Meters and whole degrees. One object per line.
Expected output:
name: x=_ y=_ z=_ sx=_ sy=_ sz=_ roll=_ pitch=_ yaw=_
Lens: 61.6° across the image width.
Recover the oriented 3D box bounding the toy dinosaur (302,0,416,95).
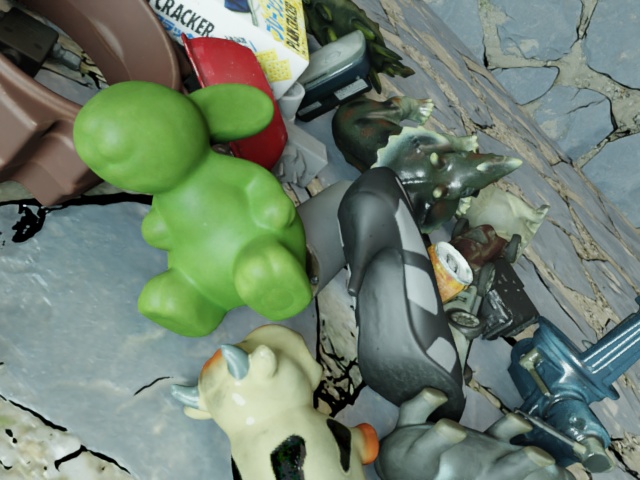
toy dinosaur: x=0.038 y=-0.362 z=0.921 sx=0.471 sy=0.105 sz=0.199 roll=12 pitch=35 yaw=-46

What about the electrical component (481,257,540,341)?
electrical component: x=0.237 y=0.069 z=0.752 sx=0.115 sy=0.058 sz=0.134 roll=5 pitch=50 yaw=-50

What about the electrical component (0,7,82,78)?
electrical component: x=-0.254 y=-0.167 z=0.458 sx=0.094 sy=0.021 sz=0.063 roll=28 pitch=36 yaw=-30

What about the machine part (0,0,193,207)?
machine part: x=-0.202 y=-0.142 z=0.397 sx=0.201 sy=0.087 sz=0.201 roll=53 pitch=29 yaw=-11

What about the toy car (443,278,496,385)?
toy car: x=0.160 y=0.093 z=0.611 sx=0.056 sy=0.073 sz=0.202 roll=13 pitch=24 yaw=20

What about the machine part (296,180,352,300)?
machine part: x=-0.001 y=-0.002 z=0.524 sx=0.079 sy=0.079 sz=0.243 roll=48 pitch=30 yaw=1

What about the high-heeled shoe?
high-heeled shoe: x=0.083 y=0.055 z=0.499 sx=0.248 sy=0.086 sz=0.145 roll=58 pitch=36 yaw=-34

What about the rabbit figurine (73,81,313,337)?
rabbit figurine: x=-0.077 y=-0.041 z=0.361 sx=0.170 sy=0.121 sz=0.159 roll=55 pitch=37 yaw=-39

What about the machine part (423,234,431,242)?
machine part: x=0.137 y=-0.007 z=0.737 sx=0.084 sy=0.039 sz=0.139 roll=30 pitch=32 yaw=-39

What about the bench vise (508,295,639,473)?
bench vise: x=0.303 y=0.139 z=0.595 sx=0.129 sy=0.240 sz=0.223 roll=45 pitch=15 yaw=3

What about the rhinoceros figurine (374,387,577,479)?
rhinoceros figurine: x=0.138 y=0.200 z=0.437 sx=0.190 sy=0.112 sz=0.073 roll=26 pitch=6 yaw=-8

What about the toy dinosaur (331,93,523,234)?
toy dinosaur: x=0.090 y=-0.135 z=0.741 sx=0.192 sy=0.131 sz=0.405 roll=-1 pitch=32 yaw=-40

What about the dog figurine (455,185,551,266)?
dog figurine: x=0.256 y=-0.042 z=0.882 sx=0.191 sy=0.121 sz=0.172 roll=34 pitch=-17 yaw=22

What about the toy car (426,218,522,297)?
toy car: x=0.185 y=0.011 z=0.651 sx=0.089 sy=0.053 sz=0.202 roll=18 pitch=24 yaw=29

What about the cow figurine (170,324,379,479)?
cow figurine: x=-0.022 y=0.142 z=0.335 sx=0.127 sy=0.085 sz=0.195 roll=27 pitch=37 yaw=-40

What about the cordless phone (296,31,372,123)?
cordless phone: x=-0.017 y=-0.266 z=0.720 sx=0.088 sy=0.147 sz=0.184 roll=8 pitch=60 yaw=-69
